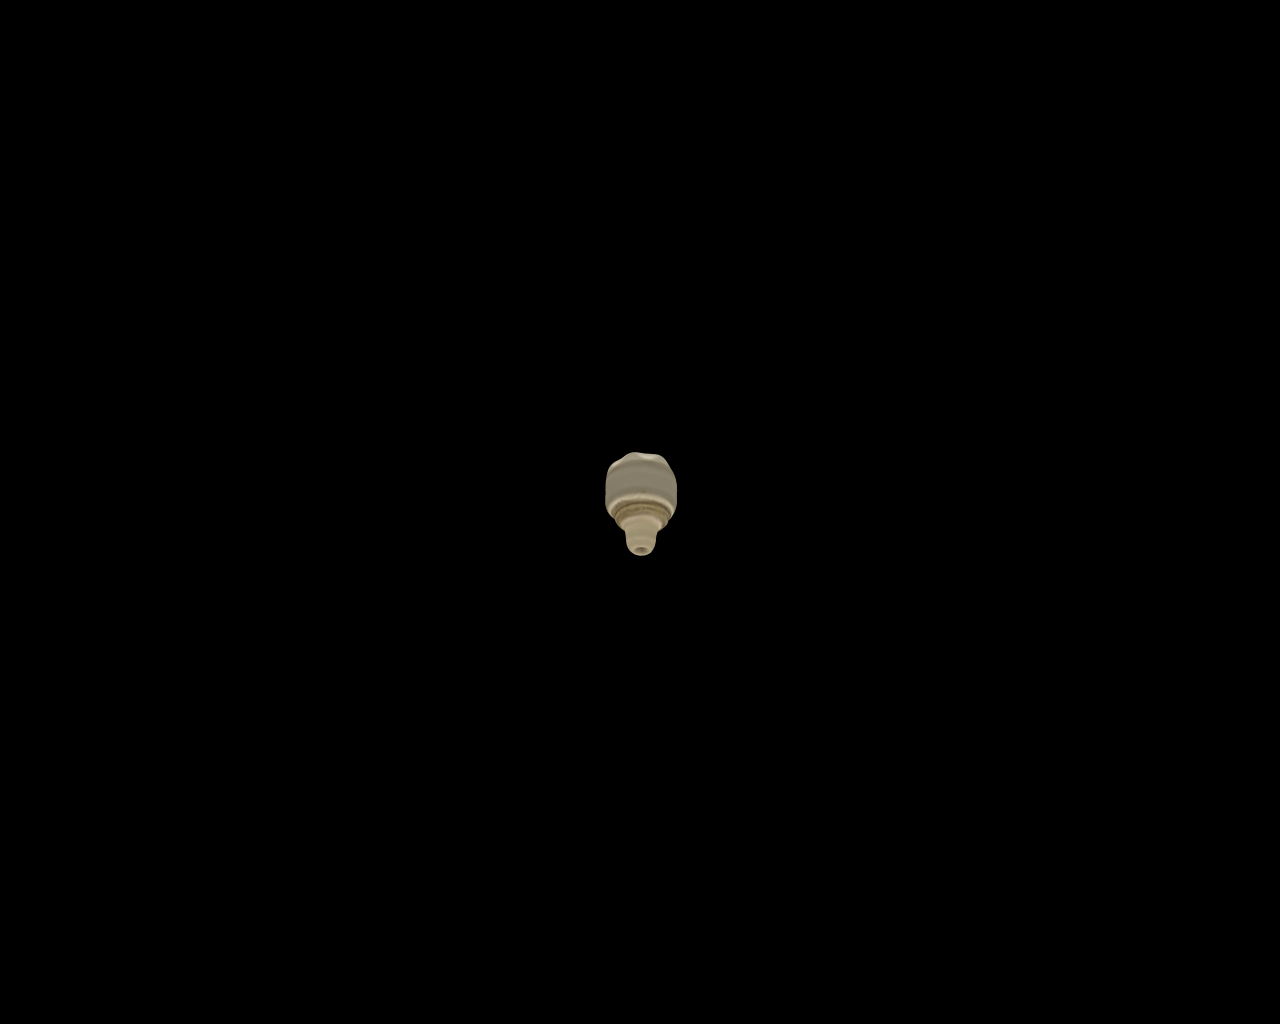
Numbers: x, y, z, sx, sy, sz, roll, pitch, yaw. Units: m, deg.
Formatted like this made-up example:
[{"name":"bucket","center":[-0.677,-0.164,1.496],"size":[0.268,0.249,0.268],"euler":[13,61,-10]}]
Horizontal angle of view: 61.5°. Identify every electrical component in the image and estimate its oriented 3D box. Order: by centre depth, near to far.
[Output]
[{"name":"electrical component","center":[0.001,-0.003,0.650],"size":[0.043,0.062,0.043],"euler":[0,-31,0]}]
